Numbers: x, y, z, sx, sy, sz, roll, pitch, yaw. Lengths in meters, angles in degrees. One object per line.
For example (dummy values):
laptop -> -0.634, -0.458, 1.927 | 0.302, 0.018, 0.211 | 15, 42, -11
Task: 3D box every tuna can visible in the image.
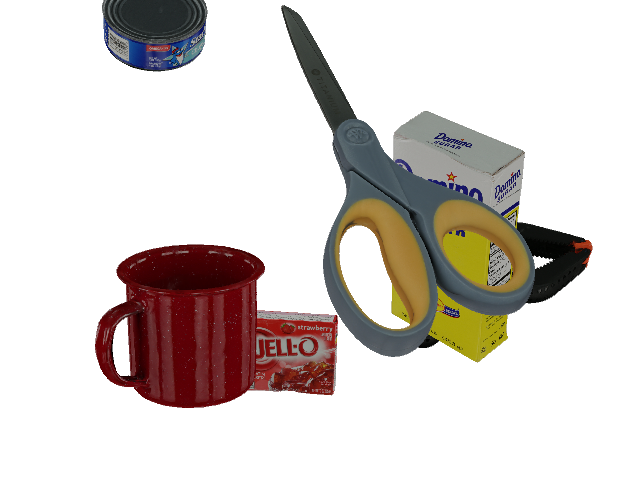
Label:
tuna can -> -0.138, -0.179, 0.887 | 0.086, 0.086, 0.034 | 0, -41, -9

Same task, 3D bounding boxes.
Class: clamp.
clamp -> 0.162, 0.033, 1.026 | 0.210, 0.164, 0.036 | -2, -43, -5

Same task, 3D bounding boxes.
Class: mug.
mug -> -0.090, 0.057, 0.677 | 0.093, 0.081, 0.117 | 16, 23, 40

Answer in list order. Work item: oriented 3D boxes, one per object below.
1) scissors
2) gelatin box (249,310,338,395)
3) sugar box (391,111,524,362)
scissors -> 0.035, -0.036, 0.471 | 0.096, 0.202, 0.016 | 2, -40, -10
gelatin box -> -0.029, 0.107, 1.018 | 0.089, 0.073, 0.030 | 3, 13, 5
sugar box -> 0.099, -0.001, 0.807 | 0.093, 0.176, 0.048 | 28, 48, 35
